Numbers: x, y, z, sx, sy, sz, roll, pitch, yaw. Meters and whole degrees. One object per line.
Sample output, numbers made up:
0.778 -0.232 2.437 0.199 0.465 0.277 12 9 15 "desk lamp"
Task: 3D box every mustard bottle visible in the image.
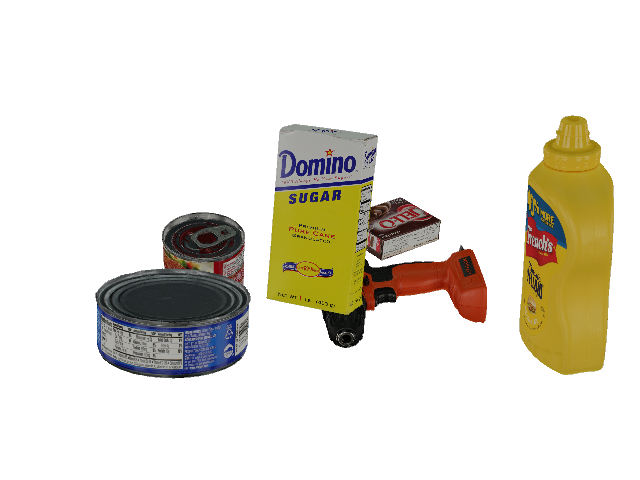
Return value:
0.187 -0.001 0.809 0.058 0.192 0.096 -6 26 -7 "mustard bottle"

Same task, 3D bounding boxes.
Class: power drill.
0.093 0.062 1.225 0.187 0.057 0.184 -1 28 -1 "power drill"

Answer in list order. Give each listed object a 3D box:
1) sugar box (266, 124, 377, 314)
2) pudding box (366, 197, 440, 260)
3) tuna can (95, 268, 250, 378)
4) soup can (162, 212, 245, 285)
0.000 -0.022 1.058 0.093 0.176 0.048 9 16 21 "sugar box"
0.104 -0.018 1.548 0.113 0.039 0.090 -21 35 -31 "pudding box"
-0.082 0.045 0.599 0.086 0.034 0.086 3 17 -1 "tuna can"
-0.098 0.037 0.900 0.068 0.102 0.068 3 35 -2 "soup can"
